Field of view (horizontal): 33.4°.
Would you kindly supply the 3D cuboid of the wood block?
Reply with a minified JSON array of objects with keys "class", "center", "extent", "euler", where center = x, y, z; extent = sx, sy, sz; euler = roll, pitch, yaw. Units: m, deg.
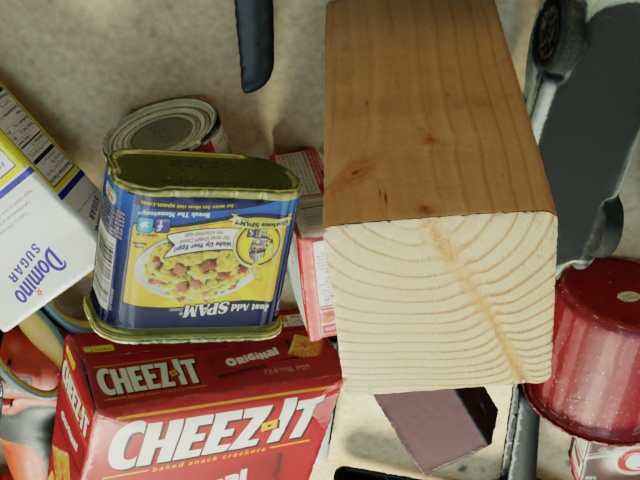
[{"class":"wood block","center":[0.050,-0.034,0.505],"extent":[0.090,0.206,0.091],"euler":[-4,126,4]}]

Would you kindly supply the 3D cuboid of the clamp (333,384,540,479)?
[{"class":"clamp","center":[0.121,0.196,0.780],"extent":[0.165,0.036,0.210],"euler":[-25,123,19]}]

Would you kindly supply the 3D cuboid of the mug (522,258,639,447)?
[{"class":"mug","center":[0.167,0.060,0.655],"extent":[0.117,0.093,0.081],"euler":[25,126,27]}]

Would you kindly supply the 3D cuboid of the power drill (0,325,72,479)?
[{"class":"power drill","center":[-0.231,0.132,0.726],"extent":[0.184,0.057,0.188],"euler":[5,126,-3]}]

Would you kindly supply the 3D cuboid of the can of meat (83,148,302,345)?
[{"class":"can of meat","center":[-0.064,0.002,0.543],"extent":[0.102,0.057,0.084],"euler":[1,116,-24]}]

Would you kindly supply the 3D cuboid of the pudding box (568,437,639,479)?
[{"class":"pudding box","center":[0.232,0.127,0.724],"extent":[0.113,0.039,0.090],"euler":[1,127,1]}]

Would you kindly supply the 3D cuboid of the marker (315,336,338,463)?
[{"class":"marker","center":[0.004,0.104,0.724],"extent":[0.020,0.020,0.121],"euler":[6,126,-3]}]

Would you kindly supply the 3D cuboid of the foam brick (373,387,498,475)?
[{"class":"foam brick","center":[0.072,0.100,0.683],"extent":[0.051,0.053,0.078],"euler":[-29,97,20]}]

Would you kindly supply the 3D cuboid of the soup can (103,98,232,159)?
[{"class":"soup can","center":[-0.075,-0.020,0.603],"extent":[0.068,0.068,0.102],"euler":[-10,125,8]}]

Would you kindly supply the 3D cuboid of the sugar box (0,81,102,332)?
[{"class":"sugar box","center":[-0.198,-0.041,0.587],"extent":[0.093,0.048,0.176],"euler":[-32,110,24]}]

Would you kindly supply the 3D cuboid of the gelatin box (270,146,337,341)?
[{"class":"gelatin box","center":[-0.004,0.001,0.604],"extent":[0.030,0.089,0.073],"euler":[-11,127,-8]}]

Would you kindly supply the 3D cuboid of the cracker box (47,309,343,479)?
[{"class":"cracker box","center":[-0.089,0.151,0.692],"extent":[0.163,0.072,0.214],"euler":[-5,132,-28]}]

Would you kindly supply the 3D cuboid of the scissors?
[{"class":"scissors","center":[-0.195,0.002,0.647],"extent":[0.096,0.016,0.202],"euler":[-32,100,-23]}]

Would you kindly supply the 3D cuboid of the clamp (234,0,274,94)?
[{"class":"clamp","center":[-0.056,-0.162,0.517],"extent":[0.120,0.039,0.172],"euler":[15,120,-16]}]
